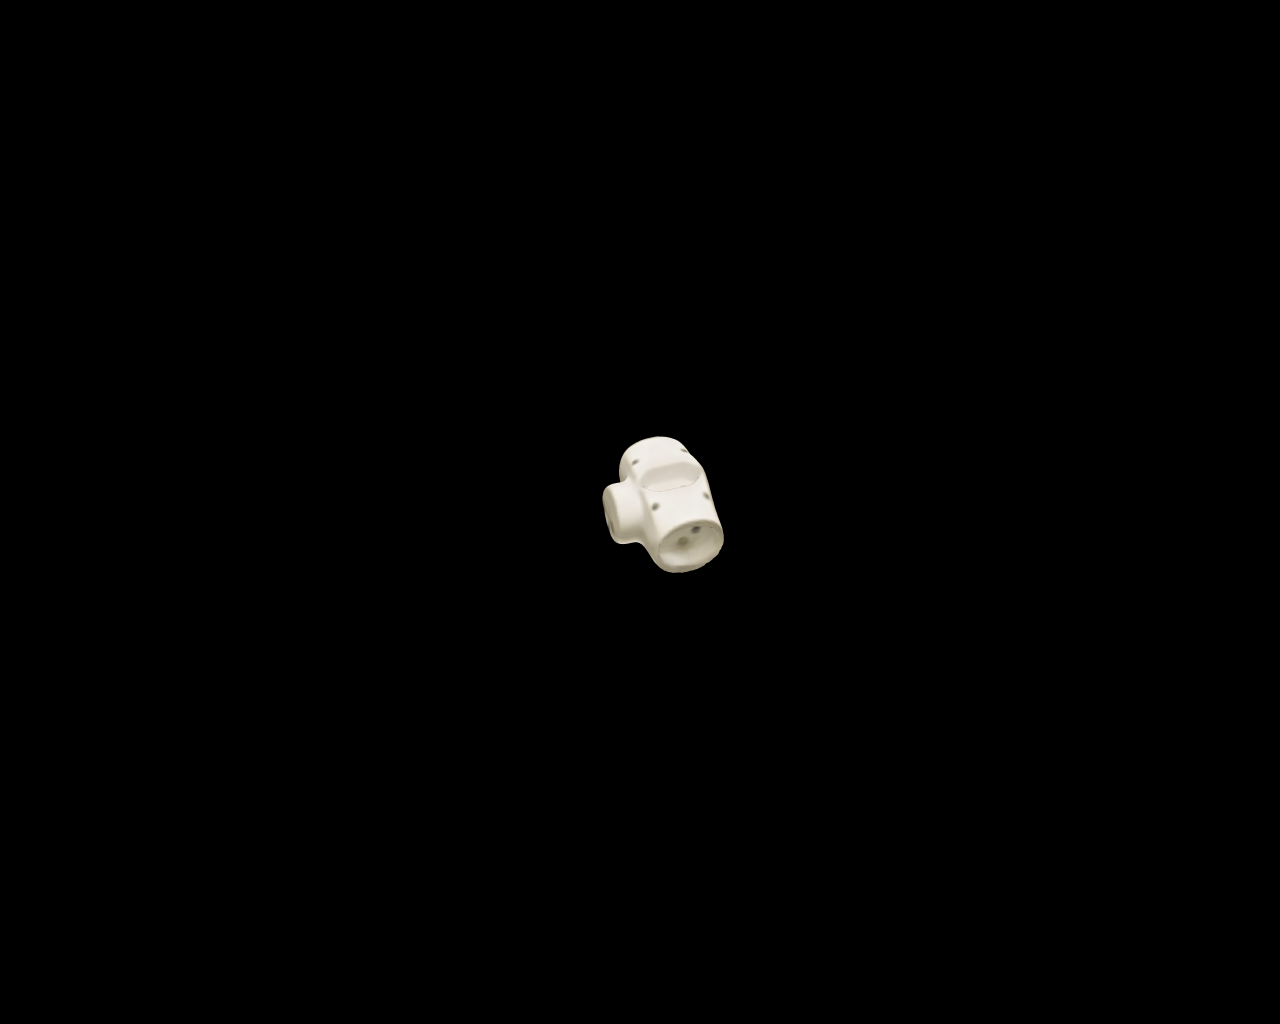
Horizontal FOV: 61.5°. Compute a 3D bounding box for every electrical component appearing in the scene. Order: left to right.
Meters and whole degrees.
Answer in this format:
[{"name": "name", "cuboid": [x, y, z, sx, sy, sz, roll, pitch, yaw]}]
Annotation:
[{"name": "electrical component", "cuboid": [0.001, -0.003, 0.650, 0.079, 0.043, 0.077, -11, 47, -11]}]
